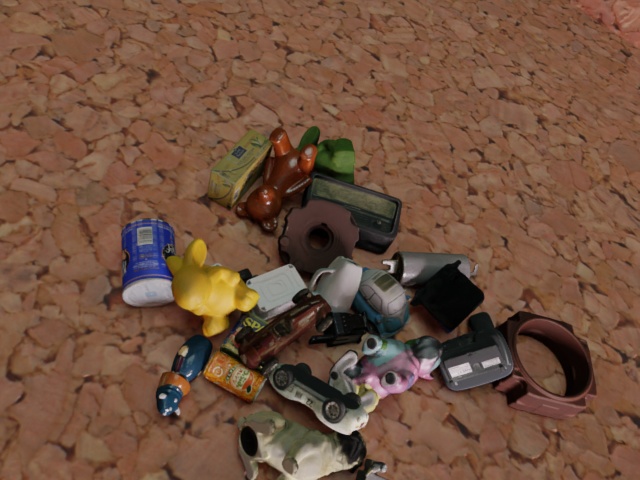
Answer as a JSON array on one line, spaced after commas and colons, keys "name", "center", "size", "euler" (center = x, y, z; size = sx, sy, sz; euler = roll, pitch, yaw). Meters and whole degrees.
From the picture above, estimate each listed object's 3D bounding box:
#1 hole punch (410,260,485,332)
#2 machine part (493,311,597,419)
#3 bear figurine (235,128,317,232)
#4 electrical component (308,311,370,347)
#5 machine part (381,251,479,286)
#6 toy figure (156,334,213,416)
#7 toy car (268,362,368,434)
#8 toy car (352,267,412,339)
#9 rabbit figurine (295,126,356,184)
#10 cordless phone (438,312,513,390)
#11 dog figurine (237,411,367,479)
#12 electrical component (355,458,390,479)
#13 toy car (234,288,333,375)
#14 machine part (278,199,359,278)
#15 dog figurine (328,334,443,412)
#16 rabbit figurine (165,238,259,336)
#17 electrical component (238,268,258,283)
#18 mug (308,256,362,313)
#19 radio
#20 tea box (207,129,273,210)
[{"name": "hole punch", "center": [0.282, 0.127, 1.161], "size": [0.142, 0.092, 0.116], "euler": [-44, 65, 2]}, {"name": "machine part", "center": [0.474, 0.263, 1.147], "size": [0.201, 0.087, 0.201], "euler": [15, 51, -7]}, {"name": "bear figurine", "center": [-0.101, -0.128, 1.190], "size": [0.120, 0.131, 0.196], "euler": [32, 69, 15]}, {"name": "electrical component", "center": [0.033, 0.180, 1.071], "size": [0.119, 0.074, 0.048], "euler": [-2, 58, -16]}, {"name": "machine part", "center": [0.250, 0.067, 1.219], "size": [0.243, 0.079, 0.079], "euler": [3, 55, -17]}, {"name": "toy figure", "center": [-0.243, 0.239, 0.947], "size": [0.064, 0.058, 0.154], "euler": [43, 47, -15]}, {"name": "toy car", "center": [-0.007, 0.276, 0.958], "size": [0.202, 0.056, 0.073], "euler": [23, 9, 31]}, {"name": "toy car", "center": [0.128, 0.116, 1.129], "size": [0.109, 0.103, 0.162], "euler": [-28, 70, -33]}, {"name": "rabbit figurine", "center": [-0.005, -0.205, 1.308], "size": [0.170, 0.121, 0.159], "euler": [-4, 53, -3]}, {"name": "cordless phone", "center": [0.313, 0.218, 1.136], "size": [0.147, 0.088, 0.184], "euler": [-21, 23, 14]}, {"name": "dog figurine", "center": [-0.030, 0.347, 0.933], "size": [0.190, 0.121, 0.172], "euler": [-3, 43, -46]}, {"name": "electrical component", "center": [0.087, 0.427, 0.909], "size": [0.078, 0.045, 0.102], "euler": [37, 61, -23]}, {"name": "toy car", "center": [-0.062, 0.162, 0.991], "size": [0.202, 0.053, 0.089], "euler": [-32, 69, -27]}, {"name": "machine part", "center": [-0.002, -0.003, 1.150], "size": [0.179, 0.056, 0.179], "euler": [0, 88, -8]}, {"name": "dog figurine", "center": [0.139, 0.252, 1.042], "size": [0.219, 0.191, 0.108], "euler": [13, 40, -54]}, {"name": "rabbit figurine", "center": [-0.204, 0.079, 0.952], "size": [0.122, 0.173, 0.162], "euler": [-31, 77, 10]}, {"name": "electrical component", "center": [-0.162, 0.083, 1.080], "size": [0.094, 0.063, 0.021], "euler": [-20, 64, -30]}, {"name": "mug", "center": [0.030, 0.085, 1.093], "size": [0.109, 0.107, 0.081], "euler": [25, 5, -30]}, {"name": "radio", "center": [0.069, -0.061, 1.251], "size": [0.230, 0.073, 0.131], "euler": [16, 52, -5]}, {"name": "tea box", "center": [-0.181, -0.162, 1.228], "size": [0.068, 0.098, 0.170], "euler": [30, 51, 3]}]
